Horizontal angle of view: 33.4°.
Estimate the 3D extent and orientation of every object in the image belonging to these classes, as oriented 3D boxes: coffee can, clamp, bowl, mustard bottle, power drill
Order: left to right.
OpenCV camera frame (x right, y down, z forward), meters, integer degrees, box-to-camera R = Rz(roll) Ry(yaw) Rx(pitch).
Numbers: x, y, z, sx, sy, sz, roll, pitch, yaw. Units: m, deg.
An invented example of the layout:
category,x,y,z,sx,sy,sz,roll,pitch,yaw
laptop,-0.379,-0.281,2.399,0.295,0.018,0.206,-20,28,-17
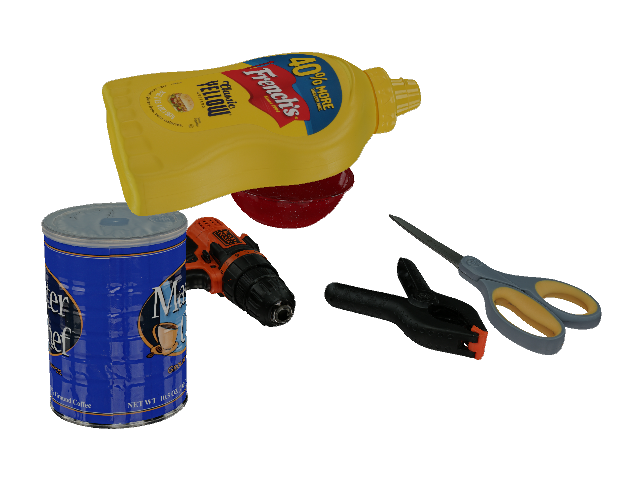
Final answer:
category,x,y,z,sx,sy,sz,roll,pitch,yaw
coffee can,-0.148,0.052,0.780,0.103,0.140,0.103,2,16,-1
power drill,-0.134,0.041,0.963,0.187,0.057,0.185,-10,26,-26
mustard bottle,-0.031,-0.073,0.651,0.191,0.058,0.096,-12,46,-13
bowl,-0.042,-0.058,1.277,0.162,0.055,0.162,5,27,-2
clamp,0.103,0.065,1.069,0.172,0.039,0.120,26,39,31

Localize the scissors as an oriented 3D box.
category,x,y,z,sx,sy,sz,roll,pitch,yaw
scissors,0.138,0.024,0.825,0.096,0.016,0.202,-6,32,-22
